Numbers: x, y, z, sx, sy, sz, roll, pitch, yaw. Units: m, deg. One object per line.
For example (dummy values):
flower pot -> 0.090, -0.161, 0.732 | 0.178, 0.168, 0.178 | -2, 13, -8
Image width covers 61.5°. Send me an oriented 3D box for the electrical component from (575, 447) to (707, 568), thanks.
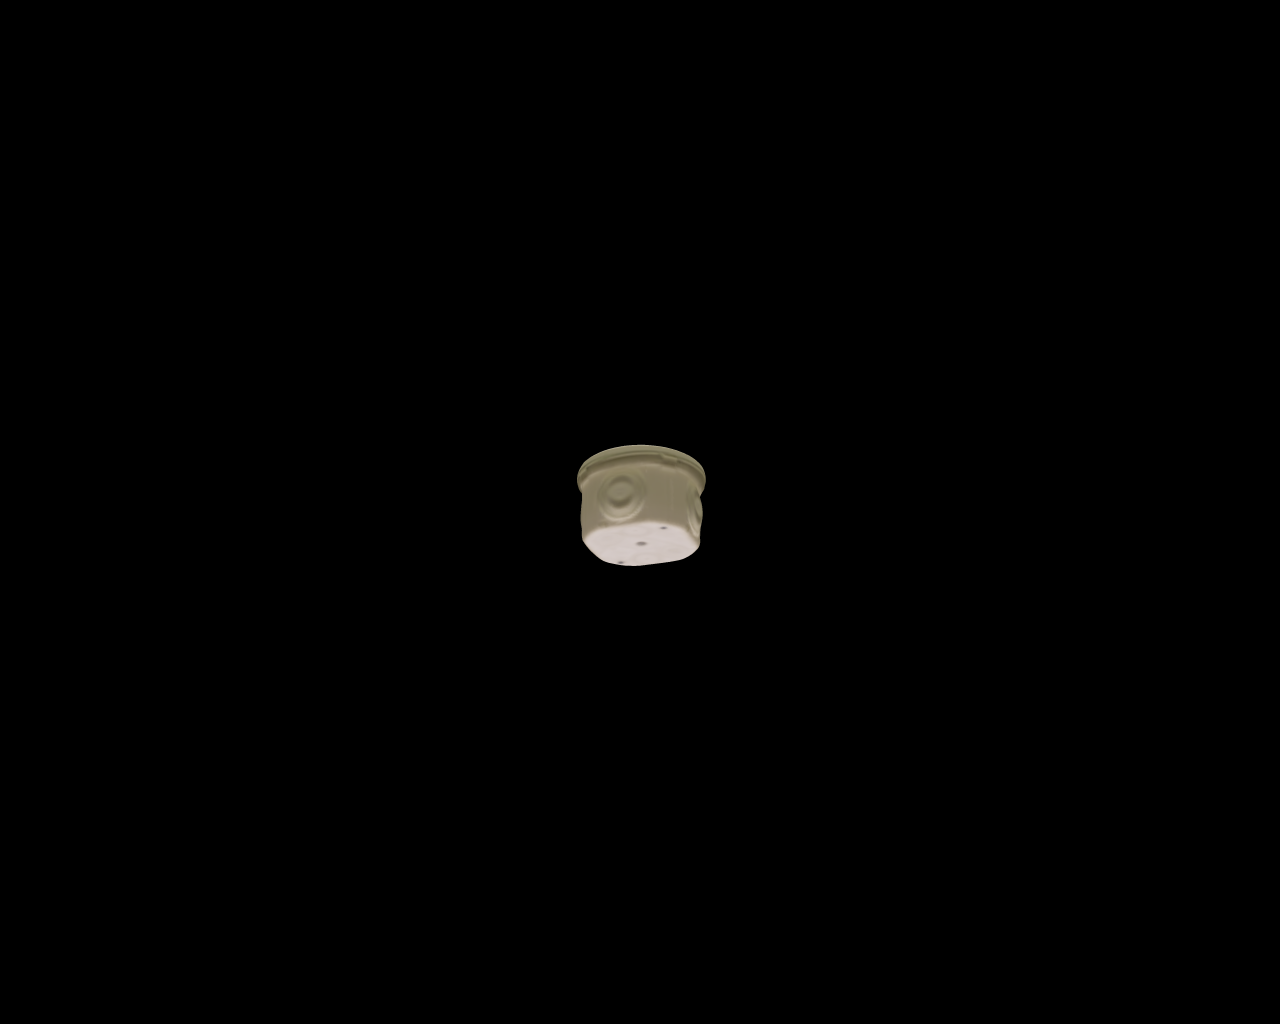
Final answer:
electrical component -> 0.001, -0.003, 0.650 | 0.080, 0.051, 0.080 | 0, -24, 0
